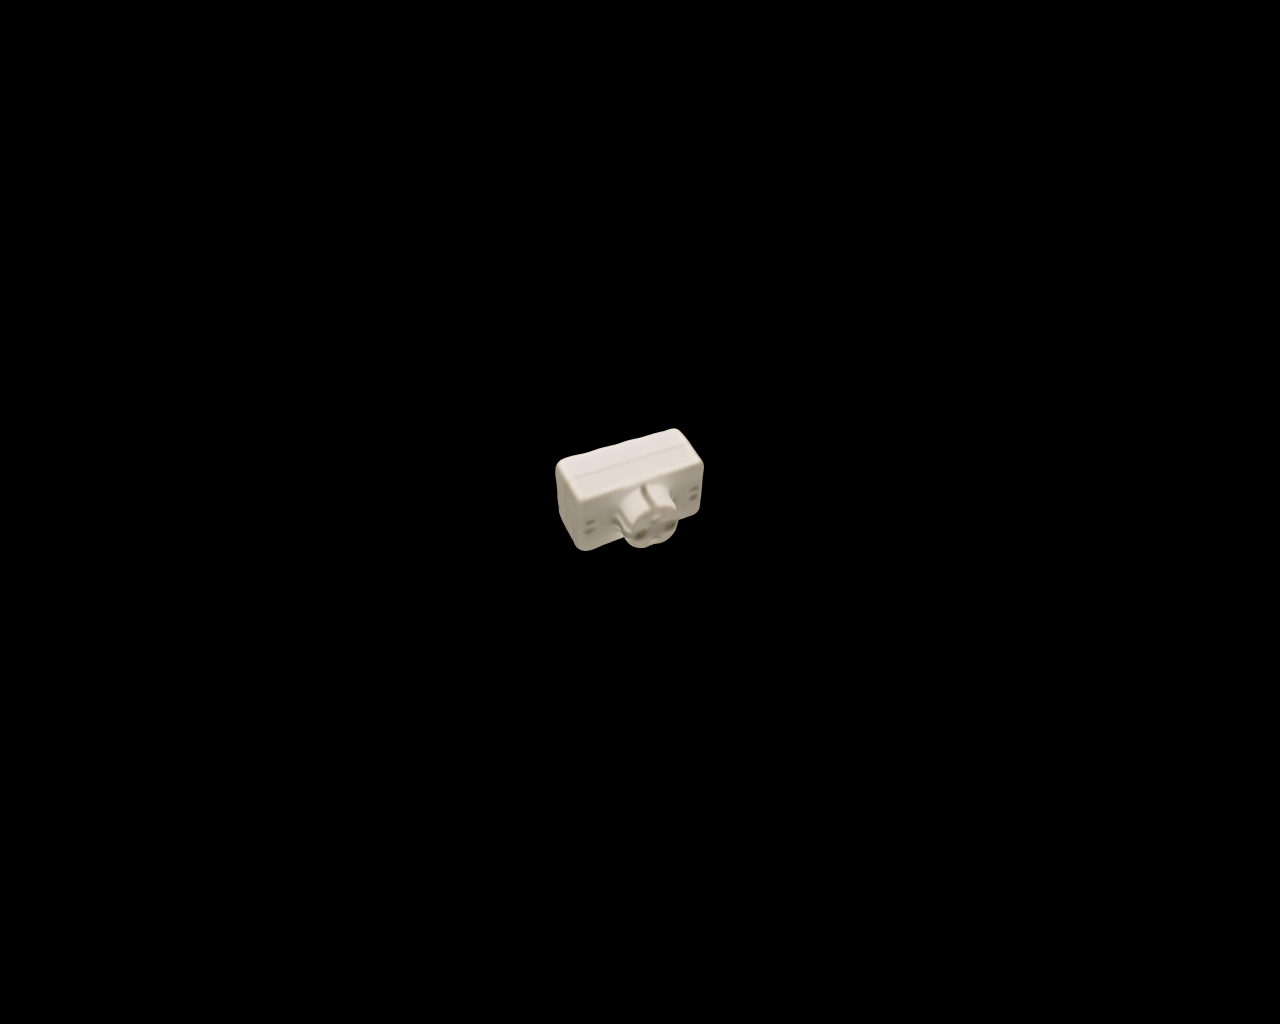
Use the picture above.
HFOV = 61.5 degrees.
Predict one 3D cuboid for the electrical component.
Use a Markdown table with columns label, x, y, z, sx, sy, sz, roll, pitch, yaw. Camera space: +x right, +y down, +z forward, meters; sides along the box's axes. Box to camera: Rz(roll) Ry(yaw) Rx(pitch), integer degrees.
| label | x | y | z | sx | sy | sz | roll | pitch | yaw |
| --- | --- | --- | --- | --- | --- | --- | --- | --- | --- |
| electrical component | 0.001 | -0.003 | 0.650 | 0.083 | 0.047 | 0.076 | -17 | 48 | -16 |
